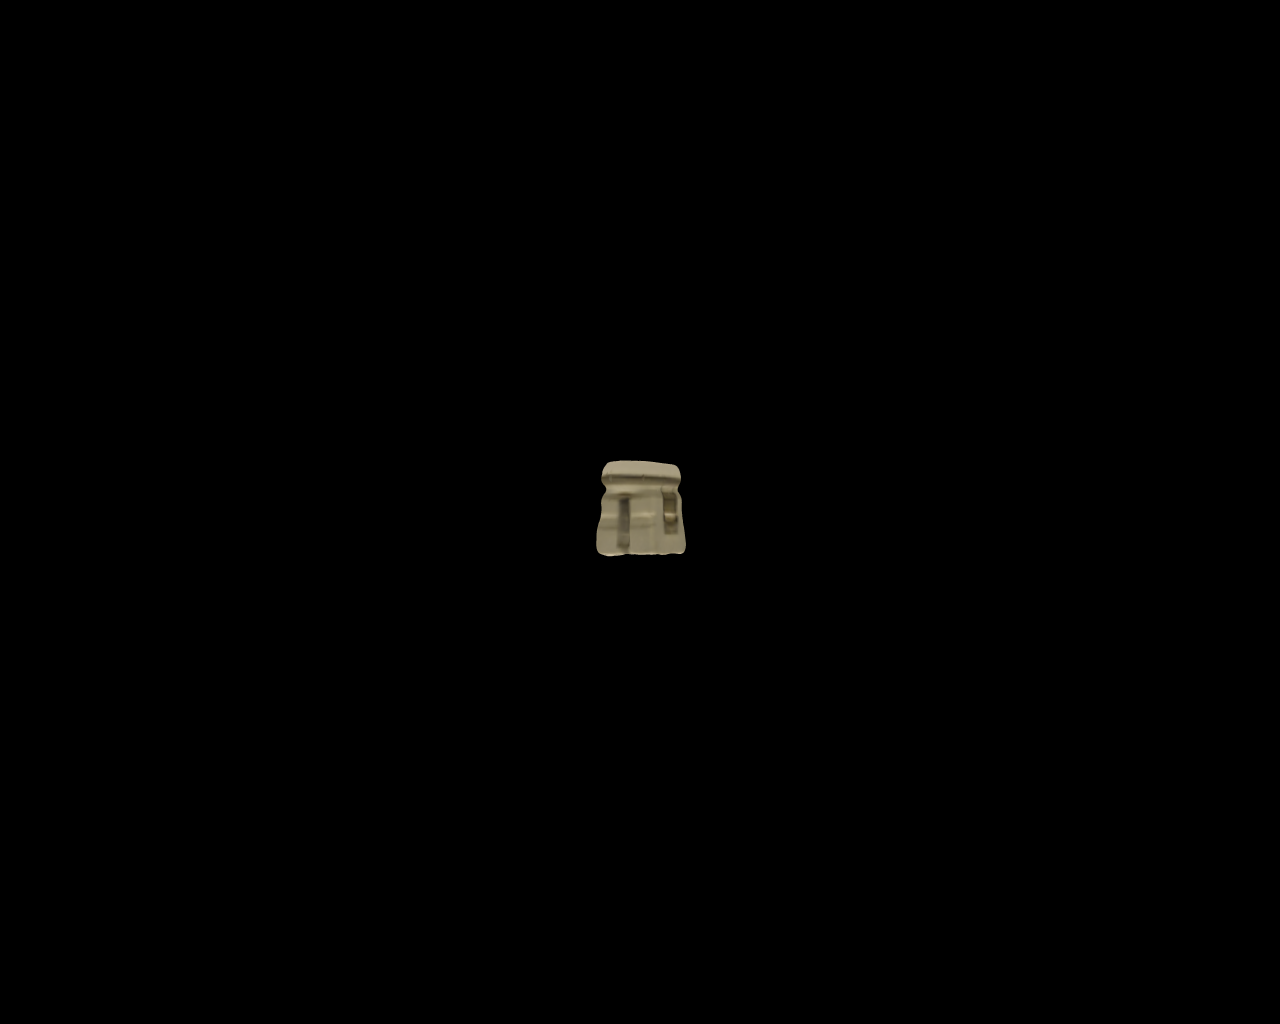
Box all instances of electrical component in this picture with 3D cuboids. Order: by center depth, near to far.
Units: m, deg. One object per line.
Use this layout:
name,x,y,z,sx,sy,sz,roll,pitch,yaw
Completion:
electrical component,0.001,-0.003,0.650,0.066,0.055,0.048,-1,-2,34
